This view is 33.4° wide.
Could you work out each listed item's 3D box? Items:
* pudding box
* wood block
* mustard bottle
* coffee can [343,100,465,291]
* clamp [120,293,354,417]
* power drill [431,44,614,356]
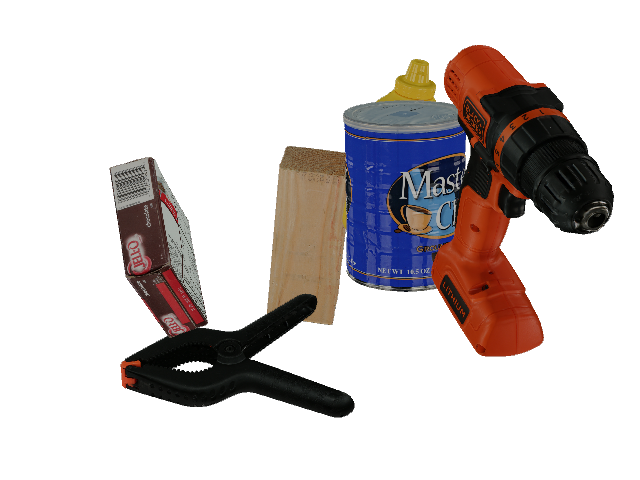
[{"bbox_3d":[-0.125,0.005,0.827,0.039,0.113,0.090,-17,-37,3],"label":"pudding box"},{"bbox_3d":[-0.014,-0.007,1.379,0.090,0.206,0.090,7,24,2],"label":"wood block"},{"bbox_3d":[0.084,-0.092,1.097,0.096,0.192,0.058,3,26,-14],"label":"mustard bottle"},{"bbox_3d":[0.071,-0.040,0.901,0.103,0.140,0.103,-1,18,0],"label":"coffee can"},{"bbox_3d":[-0.077,0.119,0.992,0.209,0.036,0.165,-9,36,-17],"label":"clamp"},{"bbox_3d":[0.128,-0.013,0.714,0.057,0.188,0.184,-7,39,-14],"label":"power drill"}]
